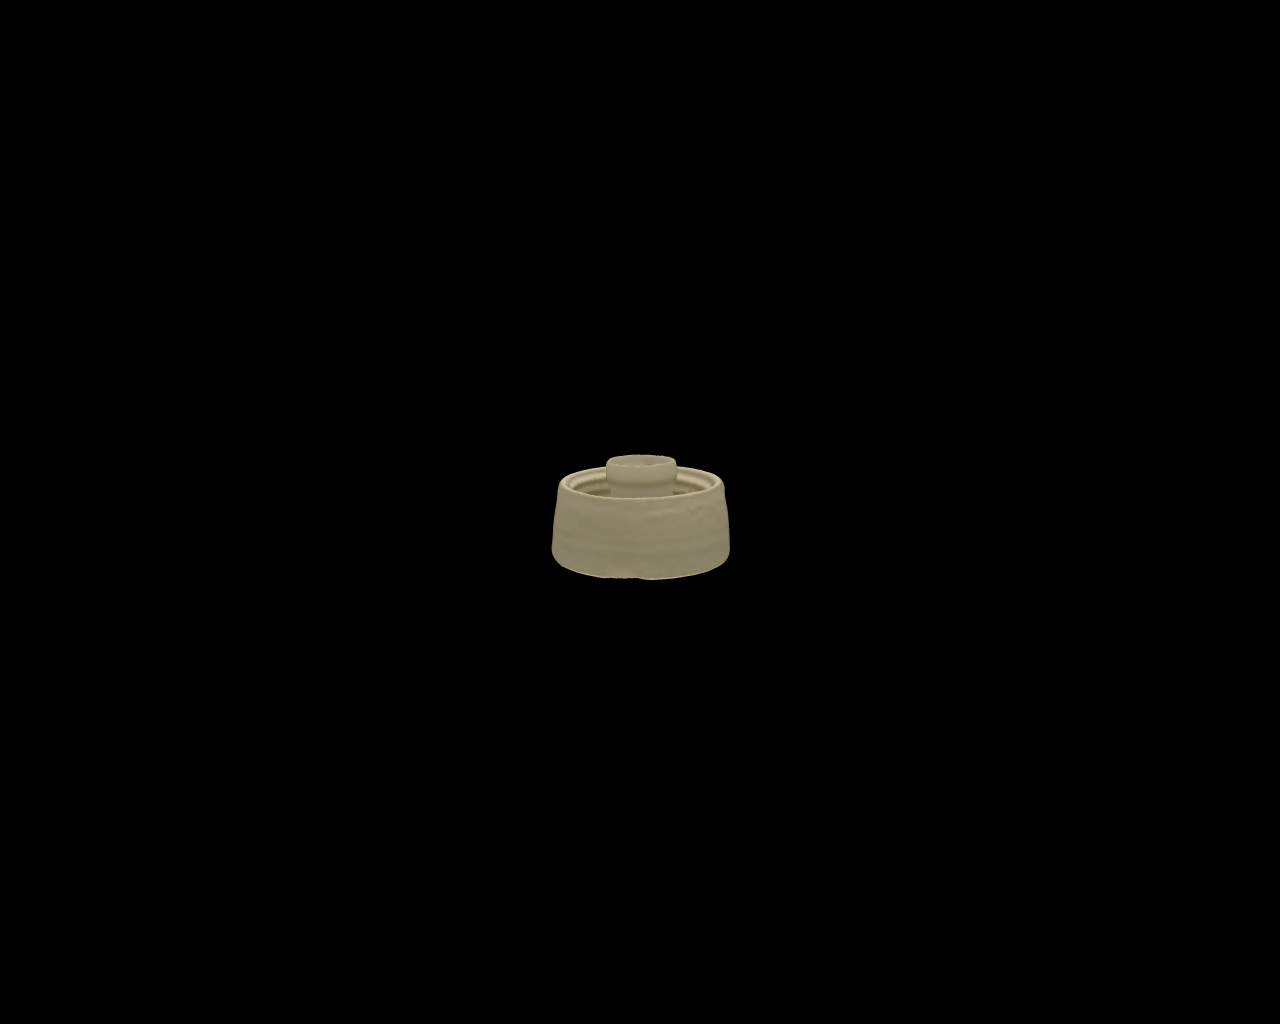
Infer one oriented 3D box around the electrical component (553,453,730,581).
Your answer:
[{"bbox_3d":[0.001,-0.003,0.650,0.108,0.060,0.108,0,13,0],"label":"electrical component"}]
